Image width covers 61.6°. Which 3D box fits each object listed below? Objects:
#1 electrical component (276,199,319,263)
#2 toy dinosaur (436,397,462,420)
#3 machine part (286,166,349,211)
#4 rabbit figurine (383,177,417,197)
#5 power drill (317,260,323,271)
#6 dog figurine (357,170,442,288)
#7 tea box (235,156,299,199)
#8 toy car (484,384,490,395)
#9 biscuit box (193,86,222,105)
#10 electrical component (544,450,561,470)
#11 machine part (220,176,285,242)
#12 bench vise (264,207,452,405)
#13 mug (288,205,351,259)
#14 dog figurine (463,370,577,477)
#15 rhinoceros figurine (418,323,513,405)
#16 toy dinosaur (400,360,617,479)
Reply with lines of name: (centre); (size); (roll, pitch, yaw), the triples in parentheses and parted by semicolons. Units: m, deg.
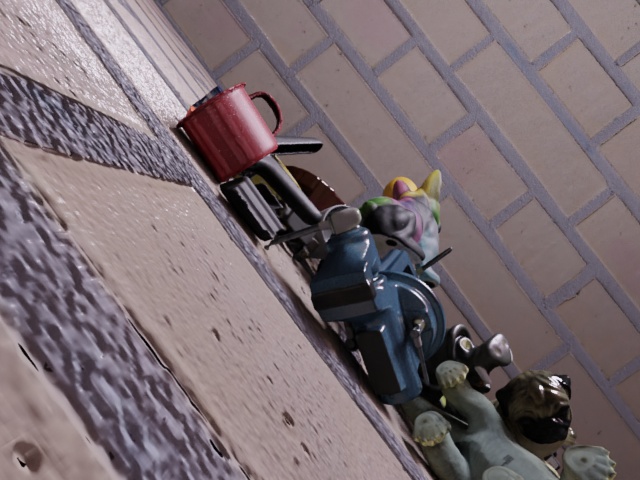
electrical component: (-0.046, -0.016, 0.738); (0.078, 0.045, 0.102); (16, -28, 43)
toy dinosaur: (0.229, 0.282, 0.962); (0.470, 0.105, 0.199); (31, 27, -57)
machine part: (-0.020, -0.058, 0.952); (0.179, 0.056, 0.179); (34, -16, 11)
rabbit figurine: (0.126, -0.040, 0.989); (0.122, 0.173, 0.162); (31, -5, -17)
power drill: (0.099, 0.086, 0.966); (0.232, 0.086, 0.207); (29, 5, -5)
dog figurine: (0.124, -0.039, 0.818); (0.191, 0.109, 0.219); (48, 43, -34)
tea box: (-0.108, -0.127, 0.808); (0.169, 0.068, 0.098); (50, 3, -24)
toy car: (0.158, 0.156, 0.787); (0.202, 0.056, 0.073); (42, -39, 21)
biscuit box: (-0.140, -0.176, 0.959); (0.063, 0.059, 0.202); (55, 4, 40)
electrical component: (0.278, 0.330, 0.776); (0.114, 0.134, 0.058); (52, 1, -37)
machine part: (-0.073, -0.039, 0.611); (0.084, 0.039, 0.139); (47, 5, -7)
bench vise: (0.071, 0.057, 0.622); (0.223, 0.129, 0.240); (60, 27, -2)
mug: (-0.002, -0.003, 0.837); (0.107, 0.109, 0.080); (-17, -94, 57)
dog figurine: (0.230, 0.223, 0.672); (0.190, 0.172, 0.121); (60, 32, -35)
rhinoceros figurine: (0.161, 0.165, 0.691); (0.112, 0.073, 0.190); (54, -41, 12)
toy dinosaur: (0.190, 0.257, 0.557); (0.192, 0.131, 0.405); (70, -11, -21)
